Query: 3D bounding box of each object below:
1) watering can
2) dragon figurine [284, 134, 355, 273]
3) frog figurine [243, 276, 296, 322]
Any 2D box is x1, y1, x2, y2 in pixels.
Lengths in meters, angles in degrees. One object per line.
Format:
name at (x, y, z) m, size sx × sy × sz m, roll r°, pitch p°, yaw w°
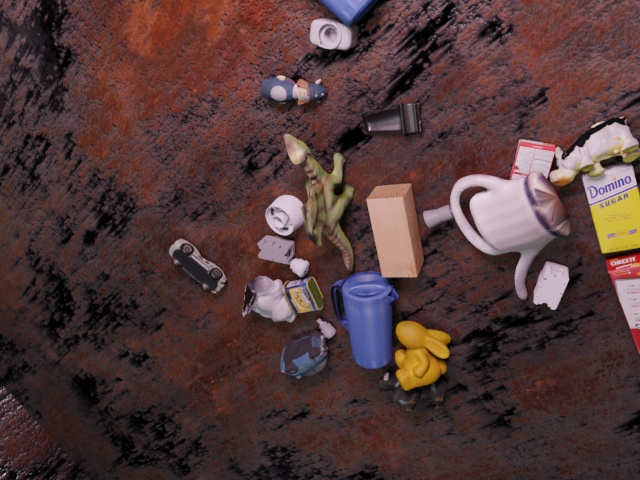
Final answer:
watering can at (0.435, -0.016, 1.118) m, size 0.222 × 0.106 × 0.344 m, roll -24°, pitch 112°, yaw 45°
dragon figurine at (0.004, -0.061, 1.213) m, size 0.121 × 0.247 × 0.405 m, roll -11°, pitch 107°, yaw 23°
frog figurine at (-0.135, 0.171, 1.483) m, size 0.159 × 0.125 × 0.135 m, roll 9°, pitch 120°, yaw -22°
